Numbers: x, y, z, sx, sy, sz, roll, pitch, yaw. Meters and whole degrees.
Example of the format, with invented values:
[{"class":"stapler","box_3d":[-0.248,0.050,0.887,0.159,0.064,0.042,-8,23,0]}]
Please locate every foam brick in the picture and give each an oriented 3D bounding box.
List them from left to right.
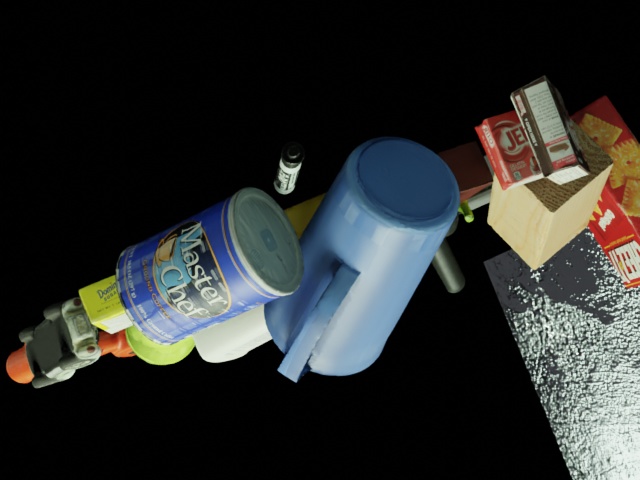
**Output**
[{"class":"foam brick","box_3d":[0.148,-0.071,1.196,0.053,0.051,0.078,-18,172,-20]}]

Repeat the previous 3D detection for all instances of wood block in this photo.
[{"class":"wood block","box_3d":[0.256,-0.053,1.214,0.090,0.090,0.206,-40,163,-7]}]

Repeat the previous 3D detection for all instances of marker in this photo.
[{"class":"marker","box_3d":[-0.026,-0.060,0.890,0.020,0.020,0.121,-20,173,-8]}]

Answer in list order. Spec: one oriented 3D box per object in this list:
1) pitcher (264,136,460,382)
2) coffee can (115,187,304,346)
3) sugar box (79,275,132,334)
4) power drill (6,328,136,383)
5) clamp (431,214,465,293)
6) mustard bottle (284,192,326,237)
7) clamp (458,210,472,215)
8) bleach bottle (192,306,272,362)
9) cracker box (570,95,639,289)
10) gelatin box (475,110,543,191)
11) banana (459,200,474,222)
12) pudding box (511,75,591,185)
[{"class":"pitcher","box_3d":[0.035,0.023,1.007,0.144,0.149,0.243,-3,146,-22]},{"class":"coffee can","box_3d":[-0.100,0.025,0.973,0.140,0.103,0.102,-25,172,27]},{"class":"sugar box","box_3d":[-0.208,0.064,1.189,0.093,0.048,0.176,-22,176,-8]},{"class":"power drill","box_3d":[-0.296,0.132,1.408,0.185,0.057,0.187,-22,171,41]},{"class":"clamp","box_3d":[0.100,-0.030,1.209,0.036,0.165,0.210,-50,160,-20]},{"class":"mustard bottle","box_3d":[-0.013,-0.012,1.131,0.191,0.058,0.096,-21,169,-3]},{"class":"clamp","box_3d":[0.149,-0.042,1.453,0.120,0.039,0.171,1,-174,23]},{"class":"bleach bottle","box_3d":[-0.025,0.066,1.222,0.251,0.068,0.102,-26,171,25]},{"class":"cracker box","box_3d":[0.354,-0.051,1.273,0.072,0.214,0.164,-31,174,-2]},{"class":"gelatin box","box_3d":[0.212,-0.098,1.087,0.089,0.073,0.030,-18,171,-21]},{"class":"banana","box_3d":[0.110,-0.036,1.308,0.037,0.069,0.198,35,146,-29]},{"class":"pudding box","box_3d":[0.221,-0.102,1.015,0.039,0.090,0.113,-23,172,20]}]
